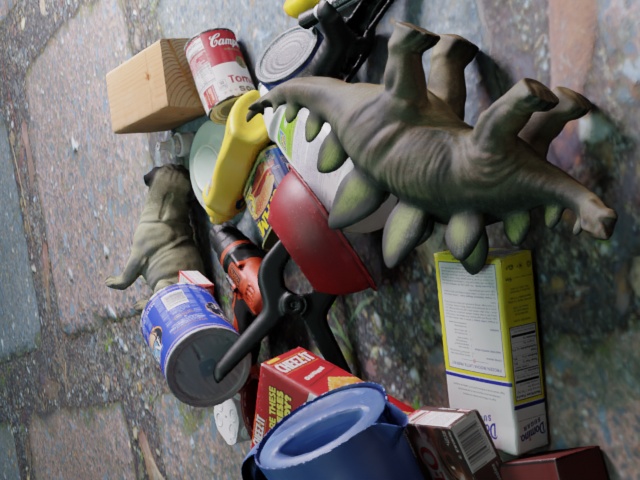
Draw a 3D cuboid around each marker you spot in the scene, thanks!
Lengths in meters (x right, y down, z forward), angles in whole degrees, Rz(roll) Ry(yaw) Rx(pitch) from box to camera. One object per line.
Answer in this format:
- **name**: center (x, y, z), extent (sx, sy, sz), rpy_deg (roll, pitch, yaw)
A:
- **marker**: center (0.020, -0.246, 1.099), extent (0.121, 0.020, 0.020), rpy_deg (-19, 80, 45)

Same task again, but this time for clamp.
- **clamp**: center (0.037, -0.209, 1.057), extent (0.039, 0.120, 0.171), rpy_deg (52, 161, 13)
- **clamp**: center (-0.038, 0.077, 1.203), extent (0.036, 0.164, 0.210), rpy_deg (-18, -72, -88)

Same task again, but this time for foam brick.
- **foam brick**: center (0.199, 0.207, 0.903), extent (0.078, 0.052, 0.051), rpy_deg (-28, 73, 59)

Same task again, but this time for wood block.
- **wood block**: center (-0.212, -0.207, 1.454), extent (0.206, 0.090, 0.091), rpy_deg (-9, 89, 60)

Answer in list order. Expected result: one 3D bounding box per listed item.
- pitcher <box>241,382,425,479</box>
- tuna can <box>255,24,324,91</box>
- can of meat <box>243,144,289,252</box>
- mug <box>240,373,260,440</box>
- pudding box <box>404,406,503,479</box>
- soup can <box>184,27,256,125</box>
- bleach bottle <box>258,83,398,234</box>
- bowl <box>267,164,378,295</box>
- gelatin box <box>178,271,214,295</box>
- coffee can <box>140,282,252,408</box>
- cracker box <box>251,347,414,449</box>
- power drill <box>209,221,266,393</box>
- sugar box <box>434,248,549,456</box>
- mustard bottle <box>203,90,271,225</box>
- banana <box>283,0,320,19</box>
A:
- **pitcher**: center (0.042, 0.266, 0.985), extent (0.243, 0.145, 0.149), rpy_deg (63, 165, -12)
- **tuna can**: center (-0.028, -0.193, 1.157), extent (0.086, 0.033, 0.086), rpy_deg (-25, 42, 25)
- **can of meat**: center (-0.044, -0.049, 1.245), extent (0.084, 0.057, 0.102), rpy_deg (65, 145, 31)
- **mug**: center (-0.040, 0.206, 1.272), extent (0.093, 0.081, 0.117), rpy_deg (51, 139, 41)
- **pudding box**: center (0.127, 0.207, 0.964), extent (0.090, 0.039, 0.113), rpy_deg (-14, 101, 62)
- **soup can**: center (-0.122, -0.203, 1.325), extent (0.069, 0.068, 0.102), rpy_deg (-48, 57, 52)
- **bleach bottle**: center (-0.002, -0.115, 1.154), extent (0.251, 0.068, 0.103), rpy_deg (52, 139, 43)
- **bowl**: center (-0.007, 0.001, 1.112), extent (0.162, 0.055, 0.162), rpy_deg (55, 179, 2)
- **gelatin box**: center (-0.164, 0.084, 1.404), extent (0.089, 0.030, 0.073), rpy_deg (-155, 68, -67)
- **coffee can**: center (-0.152, 0.124, 1.285), extent (0.140, 0.102, 0.103), rpy_deg (-137, 47, -60)
- **cracker box**: center (0.028, 0.232, 1.121), extent (0.214, 0.071, 0.164), rpy_deg (26, 120, 34)
- **power drill**: center (-0.108, 0.088, 1.382), extent (0.185, 0.057, 0.188), rpy_deg (-128, 40, -49)
- **sugar box**: center (0.154, 0.097, 0.961), extent (0.093, 0.048, 0.176), rpy_deg (4, 104, 59)
- **mustard bottle**: center (-0.104, -0.086, 1.311), extent (0.192, 0.058, 0.096), rpy_deg (116, 173, -45)
- **banana**: center (0.010, -0.286, 1.121), extent (0.198, 0.037, 0.069), rpy_deg (128, 145, -49)
